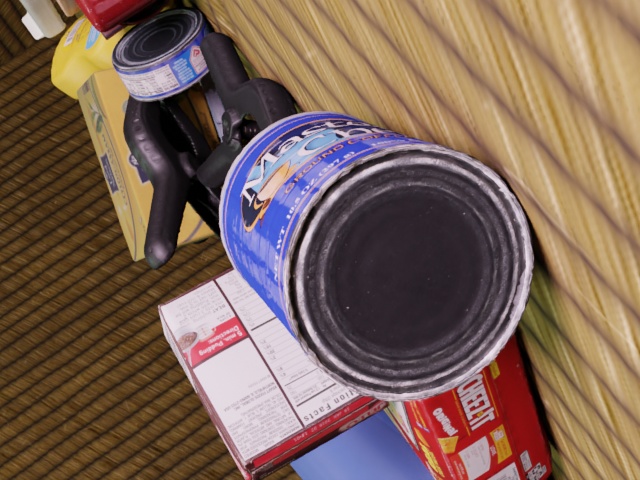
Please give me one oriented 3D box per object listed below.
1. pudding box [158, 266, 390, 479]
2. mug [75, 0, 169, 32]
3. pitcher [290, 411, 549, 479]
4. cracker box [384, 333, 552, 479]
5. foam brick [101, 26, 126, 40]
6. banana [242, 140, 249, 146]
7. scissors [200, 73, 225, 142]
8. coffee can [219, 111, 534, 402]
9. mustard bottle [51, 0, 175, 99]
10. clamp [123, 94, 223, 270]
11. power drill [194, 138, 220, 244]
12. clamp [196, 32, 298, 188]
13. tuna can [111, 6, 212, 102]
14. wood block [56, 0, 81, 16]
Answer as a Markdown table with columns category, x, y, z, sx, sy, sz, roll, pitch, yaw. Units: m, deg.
| category | x | y | z | sx | sy | sz | roll | pitch | yaw |
| --- | --- | --- | --- | --- | --- | --- | --- | --- | --- |
| pudding box | -0.027 | 0.065 | 0.595 | 0.113 | 0.090 | 0.039 | 56 | 166 | 27 |
| mug | -0.147 | -0.200 | 0.786 | 0.093 | 0.081 | 0.117 | 53 | 174 | 23 |
| pitcher | 0.059 | 0.168 | 0.820 | 0.144 | 0.149 | 0.243 | 36 | 180 | -41 |
| cracker box | 0.050 | 0.053 | 0.672 | 0.214 | 0.072 | 0.164 | 51 | 171 | 43 |
| foam brick | -0.160 | -0.207 | 0.878 | 0.051 | 0.078 | 0.053 | 55 | 175 | -14 |
| banana | -0.073 | -0.077 | 1.123 | 0.198 | 0.037 | 0.069 | 53 | -176 | 22 |
| scissors | -0.083 | -0.096 | 0.964 | 0.096 | 0.016 | 0.202 | -102 | -6 | -82 |
| coffee can | 0.017 | 0.000 | 0.474 | 0.103 | 0.102 | 0.140 | 57 | 174 | -18 |
| mustard bottle | -0.186 | -0.197 | 0.997 | 0.058 | 0.096 | 0.192 | 36 | 155 | -24 |
| clamp | -0.105 | -0.045 | 0.880 | 0.164 | 0.036 | 0.210 | 25 | -145 | -51 |
| power drill | -0.093 | -0.041 | 1.063 | 0.188 | 0.057 | 0.184 | 39 | 141 | 40 |
| clamp | -0.055 | -0.073 | 0.777 | 0.172 | 0.039 | 0.120 | -132 | 38 | -55 |
| tuna can | -0.126 | -0.153 | 0.872 | 0.086 | 0.086 | 0.033 | 48 | 169 | 51 |
| wood block | -0.217 | -0.274 | 0.909 | 0.091 | 0.090 | 0.206 | 56 | 174 | -1 |
